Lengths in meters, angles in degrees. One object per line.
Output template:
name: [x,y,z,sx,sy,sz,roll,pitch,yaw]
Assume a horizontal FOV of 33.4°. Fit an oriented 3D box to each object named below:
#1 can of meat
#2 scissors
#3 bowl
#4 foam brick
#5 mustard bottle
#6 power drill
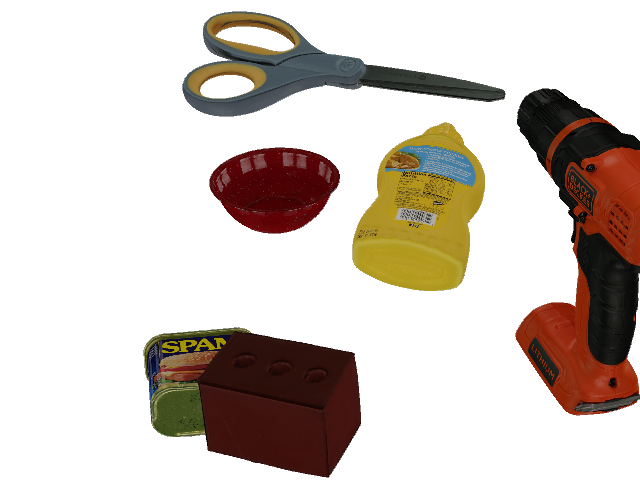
can of meat: [-0.101,0.123,0.926,0.102,0.057,0.084,-4,27,-9]
scissors: [0.001,-0.092,0.649,0.202,0.096,0.016,25,-31,26]
bowl: [-0.056,-0.055,1.328,0.162,0.055,0.162,-1,33,1]
foam brick: [-0.022,0.092,0.605,0.078,0.051,0.053,8,31,19]
mustard bottle: [0.095,-0.042,0.946,0.096,0.058,0.191,10,45,11]
power drill: [0.175,0.008,0.721,0.057,0.188,0.184,-9,34,-11]
